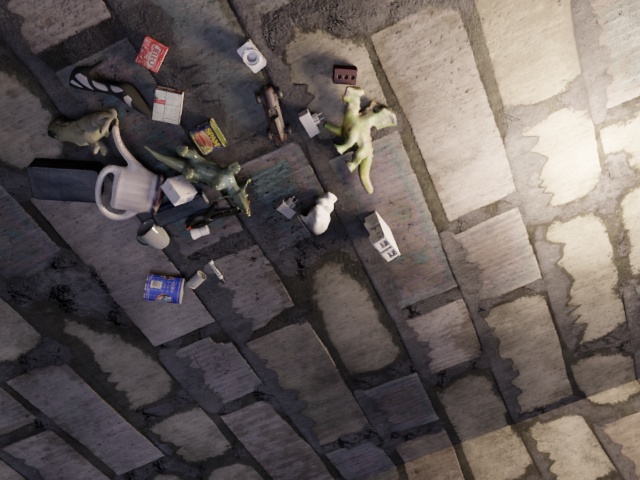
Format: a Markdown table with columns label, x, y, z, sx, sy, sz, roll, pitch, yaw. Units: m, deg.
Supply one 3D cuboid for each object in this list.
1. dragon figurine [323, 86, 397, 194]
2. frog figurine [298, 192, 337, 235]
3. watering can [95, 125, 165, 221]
| label | x | y | z | sx | sy | sz | roll | pitch | yaw |
| --- | --- | --- | --- | --- | --- | --- | --- | --- | --- |
| dragon figurine | 0.167 | -0.363 | 1.792 | 0.242 | 0.125 | 0.403 | -36 | 127 | 5 |
| frog figurine | 0.006 | -0.097 | 1.918 | 0.159 | 0.125 | 0.135 | -33 | 152 | 3 |
| watering can | -0.640 | -0.211 | 1.764 | 0.224 | 0.106 | 0.341 | 10 | 116 | -24 |
